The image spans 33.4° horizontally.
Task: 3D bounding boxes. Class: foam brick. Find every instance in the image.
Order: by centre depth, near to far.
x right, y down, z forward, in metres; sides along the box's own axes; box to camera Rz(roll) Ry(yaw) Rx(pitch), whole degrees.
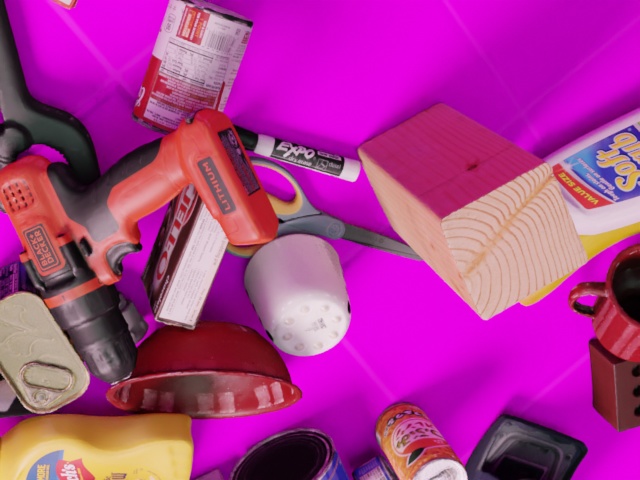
[{"bbox_3d":[0.298,0.136,1.036,0.053,0.051,0.078,-14,112,-10],"label":"foam brick"}]

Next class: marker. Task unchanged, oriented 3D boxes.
[{"bbox_3d":[-0.024,-0.073,0.893,0.121,0.020,0.020,15,104,-19],"label":"marker"}]

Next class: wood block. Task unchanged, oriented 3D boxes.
[{"bbox_3d":[0.111,-0.031,0.842,0.091,0.206,0.090,-29,113,-4],"label":"wood block"}]

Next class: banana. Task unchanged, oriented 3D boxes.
[{"bbox_3d":[0.268,-0.001,0.988,0.197,0.037,0.069,-21,111,-7],"label":"banana"}]

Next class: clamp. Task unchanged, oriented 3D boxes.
[{"bbox_3d":[-0.251,-0.075,0.821,0.164,0.036,0.210,-38,116,0],"label":"clamp"}]

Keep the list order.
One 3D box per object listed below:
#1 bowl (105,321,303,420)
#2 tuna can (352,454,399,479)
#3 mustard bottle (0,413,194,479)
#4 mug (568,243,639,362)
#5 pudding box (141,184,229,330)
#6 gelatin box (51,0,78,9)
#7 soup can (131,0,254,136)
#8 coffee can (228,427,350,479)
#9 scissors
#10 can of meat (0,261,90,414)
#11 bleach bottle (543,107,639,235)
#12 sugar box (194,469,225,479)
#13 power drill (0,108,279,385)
[{"bbox_3d":[-0.095,0.106,0.889,0.162,0.162,0.055,6,67,-17],"label":"bowl"},{"bbox_3d":[0.065,0.244,0.993,0.034,0.086,0.086,-32,114,0],"label":"tuna can"},{"bbox_3d":[-0.208,0.188,0.910,0.191,0.058,0.096,3,135,-15],"label":"mustard bottle"},{"bbox_3d":[0.286,0.060,0.978,0.117,0.093,0.081,4,151,0],"label":"mug"},{"bbox_3d":[-0.105,0.003,0.859,0.039,0.090,0.113,16,104,-21],"label":"pudding box"},{"bbox_3d":[-0.207,-0.223,0.785,0.089,0.030,0.073,25,99,-22],"label":"gelatin box"},{"bbox_3d":[-0.098,-0.132,0.826,0.068,0.068,0.102,16,104,-20],"label":"soup can"},{"bbox_3d":[-0.010,0.257,0.969,0.102,0.103,0.140,-25,113,-6],"label":"coffee can"},{"bbox_3d":[-0.006,0.001,0.926,0.201,0.016,0.096,34,99,-23],"label":"scissors"},{"bbox_3d":[-0.230,0.075,0.854,0.057,0.084,0.102,-29,114,-4],"label":"can of meat"},{"bbox_3d":[0.261,-0.050,0.942,0.250,0.068,0.102,-27,78,-3],"label":"bleach bottle"},{"bbox_3d":[-0.100,0.309,0.994,0.093,0.048,0.176,-25,114,-6],"label":"sugar box"},{"bbox_3d":[-0.129,-0.001,0.786,0.188,0.057,0.184,-23,99,15],"label":"power drill"}]
